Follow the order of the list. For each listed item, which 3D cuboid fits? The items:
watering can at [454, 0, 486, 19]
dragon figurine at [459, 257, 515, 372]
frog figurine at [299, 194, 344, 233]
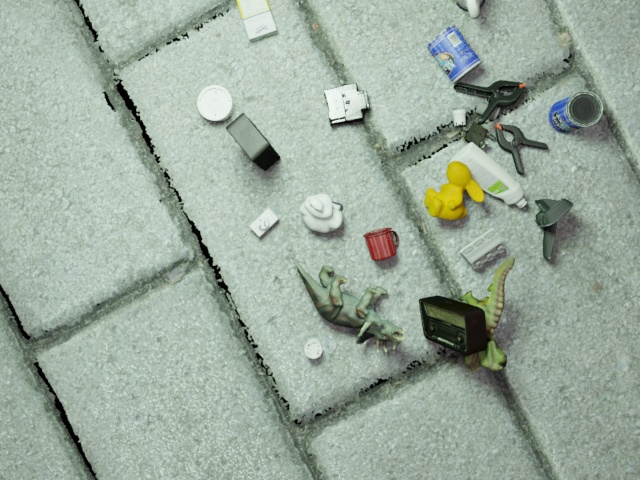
[{"bbox_3d":[0.408,-0.801,1.488,0.103,0.226,0.347,-16,92,22],"label":"watering can"},{"bbox_3d":[0.492,0.251,1.478,0.122,0.400,0.248,-2,54,-12],"label":"dragon figurine"},{"bbox_3d":[0.005,-0.078,1.557,0.137,0.160,0.122,30,96,1],"label":"frog figurine"}]
